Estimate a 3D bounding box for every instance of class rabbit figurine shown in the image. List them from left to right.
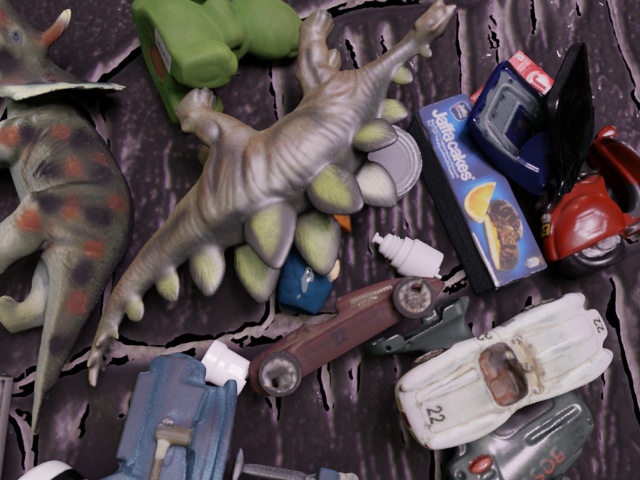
[{"bbox_3d":[-0.103,-0.219,0.583,0.170,0.121,0.159,-23,72,-26],"label":"rabbit figurine"}]

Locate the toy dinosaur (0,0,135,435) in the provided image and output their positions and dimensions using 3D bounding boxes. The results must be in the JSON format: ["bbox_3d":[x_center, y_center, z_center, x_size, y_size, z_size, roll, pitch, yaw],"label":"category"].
[{"bbox_3d":[-0.255,-0.044,0.524,0.192,0.131,0.404,-23,85,-7],"label":"toy dinosaur"}]

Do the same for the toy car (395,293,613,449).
[{"bbox_3d":[0.160,0.109,0.459,0.202,0.056,0.073,-22,82,-11],"label":"toy car"}]

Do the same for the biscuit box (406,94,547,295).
[{"bbox_3d":[0.158,-0.048,0.563,0.059,0.063,0.202,-20,79,-8],"label":"biscuit box"}]

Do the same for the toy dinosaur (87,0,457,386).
[{"bbox_3d":[-0.057,-0.053,0.503,0.471,0.105,0.199,-38,64,8],"label":"toy dinosaur"}]

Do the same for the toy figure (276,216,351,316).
[{"bbox_3d":[-0.003,-0.002,0.549,0.064,0.057,0.154,16,76,6],"label":"toy figure"}]

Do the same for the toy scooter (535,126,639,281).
[{"bbox_3d":[0.298,-0.046,0.562,0.184,0.075,0.135,-23,80,-10],"label":"toy scooter"}]

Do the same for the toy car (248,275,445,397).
[{"bbox_3d":[0.023,0.083,0.507,0.202,0.089,0.053,-30,82,-2],"label":"toy car"}]

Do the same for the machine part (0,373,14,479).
[{"bbox_3d":[-0.327,0.206,0.478,0.079,0.079,0.243,1,78,-2],"label":"machine part"}]

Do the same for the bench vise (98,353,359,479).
[{"bbox_3d":[-0.084,0.211,0.440,0.241,0.128,0.224,14,46,-12],"label":"bench vise"}]

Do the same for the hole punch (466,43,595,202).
[{"bbox_3d":[0.214,-0.116,0.534,0.092,0.115,0.142,2,47,39],"label":"hole punch"}]

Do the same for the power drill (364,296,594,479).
[{"bbox_3d":[0.125,0.172,0.504,0.232,0.086,0.207,-29,76,-10],"label":"power drill"}]

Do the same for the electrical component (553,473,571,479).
[{"bbox_3d":[0.194,0.270,0.459,0.115,0.134,0.058,-39,37,-10],"label":"electrical component"}]
